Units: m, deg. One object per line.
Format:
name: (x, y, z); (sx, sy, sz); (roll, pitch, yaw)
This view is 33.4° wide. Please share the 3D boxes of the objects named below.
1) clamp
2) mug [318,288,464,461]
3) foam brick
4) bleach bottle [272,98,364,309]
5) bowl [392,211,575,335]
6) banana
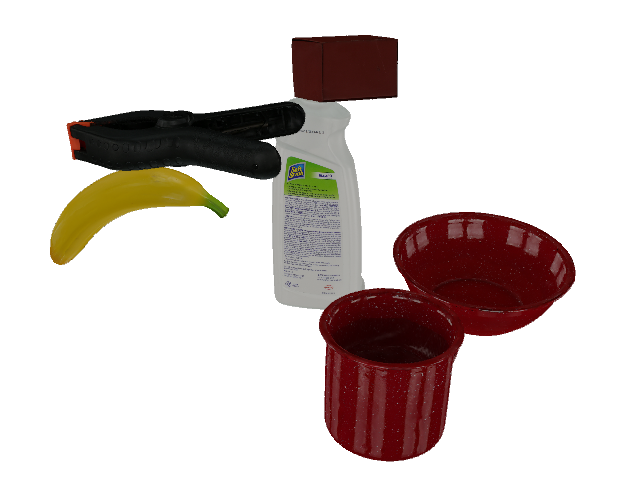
clamp: (-0.093, -0.076, 0.770); (0.172, 0.039, 0.120); (6, 19, 16)
mug: (0.052, 0.085, 0.708); (0.093, 0.081, 0.117); (25, 36, 36)
foam brick: (0.021, -0.147, 0.913); (0.078, 0.051, 0.053); (-8, 17, -28)
bleach bottle: (0.001, -0.050, 1.109); (0.102, 0.251, 0.068); (4, 29, 2)
bowl: (0.143, 0.037, 0.958); (0.162, 0.055, 0.162); (2, 32, -2)
banana: (-0.179, -0.026, 0.952); (0.198, 0.069, 0.037); (-14, 17, 28)
